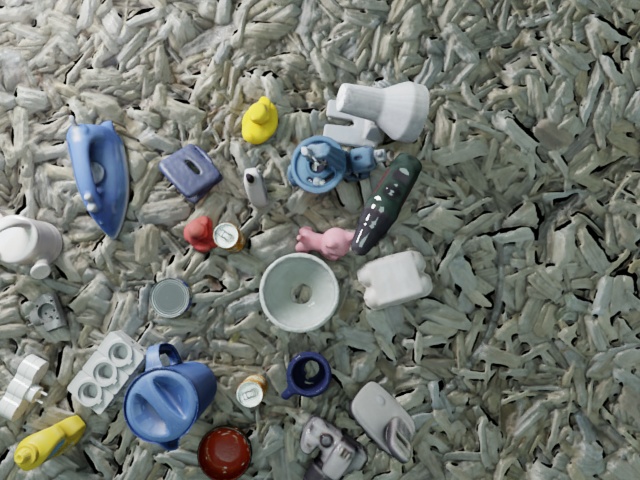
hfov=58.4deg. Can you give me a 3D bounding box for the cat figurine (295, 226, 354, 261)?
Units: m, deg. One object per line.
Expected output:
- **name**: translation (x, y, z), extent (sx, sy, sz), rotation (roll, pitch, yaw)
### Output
- **cat figurine**: translation (0.011, 0.004, 1.208), extent (0.127, 0.118, 0.067), rotation (9, 84, 1)

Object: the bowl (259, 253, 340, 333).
- **bowl**: translation (-0.043, 0.113, 1.219), extent (0.167, 0.075, 0.167), rotation (0, 84, 0)

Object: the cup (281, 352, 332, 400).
- **cup**: translation (-0.031, 0.285, 1.191), extent (0.118, 0.095, 0.091), rotation (-43, 85, -3)

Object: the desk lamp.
- **desk lamp**: translation (0.110, -0.258, 1.185), extent (0.203, 0.213, 0.118), rotation (7, 84, 1)

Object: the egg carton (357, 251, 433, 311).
- **egg carton**: translation (0.159, 0.084, 1.223), extent (0.150, 0.069, 0.107), rotation (-17, 84, -1)

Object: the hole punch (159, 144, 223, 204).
- **hole punch**: translation (-0.278, -0.149, 1.238), extent (0.101, 0.091, 0.108), rotation (-44, 85, -4)

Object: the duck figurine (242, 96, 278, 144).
- **duck figurine**: translation (-0.135, -0.265, 1.251), extent (0.077, 0.086, 0.105), rotation (26, 85, 3)

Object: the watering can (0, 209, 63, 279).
- **watering can**: translation (-0.613, 0.004, 1.173), extent (0.173, 0.194, 0.101), rotation (26, 85, 3)

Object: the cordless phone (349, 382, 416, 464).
- **cordless phone**: translation (0.128, 0.366, 1.137), extent (0.147, 0.185, 0.094), rotation (43, 86, 4)

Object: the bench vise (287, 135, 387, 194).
- **bench vise**: translation (0.029, -0.175, 1.174), extent (0.207, 0.220, 0.121), rotation (-27, 84, -2)

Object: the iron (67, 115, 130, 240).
- **iron**: translation (-0.479, -0.133, 1.212), extent (0.118, 0.141, 0.258), rotation (-12, 84, -1)

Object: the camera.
- **camera**: translation (0.009, 0.454, 1.171), extent (0.143, 0.101, 0.137), rotation (34, 86, 4)

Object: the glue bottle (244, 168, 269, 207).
- **glue bottle**: translation (-0.137, -0.117, 1.193), extent (0.037, 0.173, 0.078), rotation (-11, 84, 0)

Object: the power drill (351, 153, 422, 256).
- **power drill**: translation (0.127, -0.061, 1.168), extent (0.075, 0.208, 0.230), rotation (29, 85, 4)

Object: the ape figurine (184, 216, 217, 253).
- **ape figurine**: translation (-0.258, -0.016, 1.224), extent (0.076, 0.092, 0.078), rotation (19, 85, 2)
